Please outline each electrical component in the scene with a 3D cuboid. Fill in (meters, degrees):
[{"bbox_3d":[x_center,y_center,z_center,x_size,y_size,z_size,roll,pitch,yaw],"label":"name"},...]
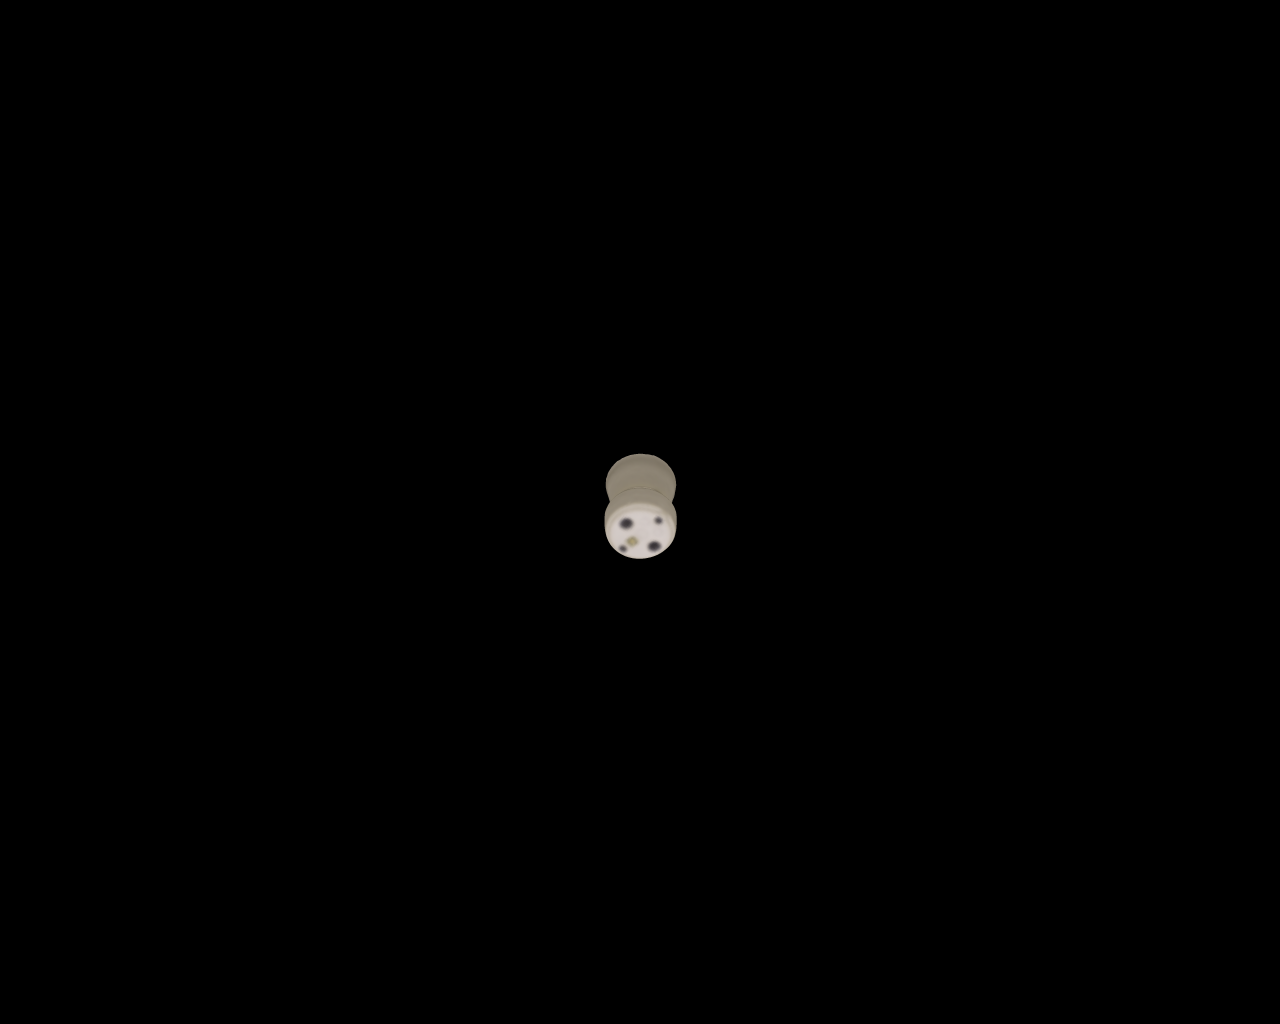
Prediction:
[{"bbox_3d":[0.001,-0.003,0.650,0.045,0.044,0.055,0,36,0],"label":"electrical component"}]
